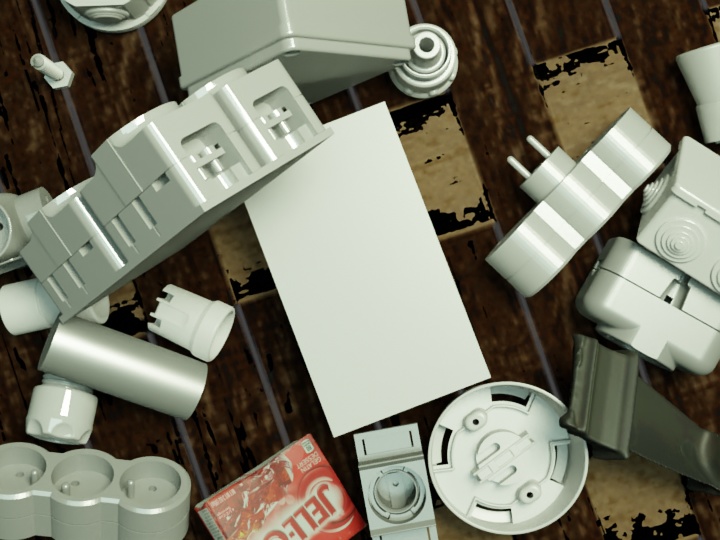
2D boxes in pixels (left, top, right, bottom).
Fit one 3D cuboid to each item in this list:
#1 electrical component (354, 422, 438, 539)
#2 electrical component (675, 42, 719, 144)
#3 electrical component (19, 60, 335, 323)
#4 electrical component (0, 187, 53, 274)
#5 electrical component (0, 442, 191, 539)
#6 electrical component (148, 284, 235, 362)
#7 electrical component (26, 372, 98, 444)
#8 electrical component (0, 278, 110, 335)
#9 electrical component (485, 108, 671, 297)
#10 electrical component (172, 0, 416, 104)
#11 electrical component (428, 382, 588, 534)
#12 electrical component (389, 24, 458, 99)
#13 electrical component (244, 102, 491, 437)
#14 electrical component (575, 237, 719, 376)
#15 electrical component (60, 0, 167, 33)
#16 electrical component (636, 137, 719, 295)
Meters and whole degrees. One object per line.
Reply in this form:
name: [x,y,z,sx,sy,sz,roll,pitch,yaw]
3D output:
electrical component: [0.023,0.141,0.700,0.042,0.064,0.081,-10,89,-1]
electrical component: [0.240,-0.117,0.715,0.044,0.044,0.065,-16,93,0]
electrical component: [-0.116,-0.046,0.631,0.105,0.186,0.060,-37,95,-42]
electrical component: [-0.219,-0.029,0.700,0.079,0.077,0.044,-21,89,0]
electrical component: [-0.182,0.162,0.709,0.138,0.052,0.073,7,123,-3]
electrical component: [-0.113,0.034,0.717,0.046,0.040,0.040,24,89,7]
electrical component: [-0.196,0.083,0.715,0.043,0.043,0.062,8,72,1]
electrical component: [-0.206,0.021,0.717,0.065,0.044,0.044,-12,89,5]
electrical component: [0.131,-0.056,0.709,0.074,0.052,0.138,43,90,1]
electrical component: [-0.042,-0.144,0.666,0.109,0.109,0.056,-14,84,45]
electrical component: [0.093,0.120,0.699,0.099,0.064,0.099,0,89,1]
electrical component: [0.042,-0.141,0.707,0.048,0.062,0.048,0,89,1]
electrical component: [0.000,0.000,0.705,0.105,0.060,0.186,-21,89,0]
electrical component: [0.194,0.027,0.705,0.095,0.053,0.059,29,89,1]
electrical component: [-0.168,-0.202,0.716,0.080,0.051,0.080,0,89,0]
electrical component: [0.228,-0.030,0.686,0.100,0.099,0.048,33,123,1]
